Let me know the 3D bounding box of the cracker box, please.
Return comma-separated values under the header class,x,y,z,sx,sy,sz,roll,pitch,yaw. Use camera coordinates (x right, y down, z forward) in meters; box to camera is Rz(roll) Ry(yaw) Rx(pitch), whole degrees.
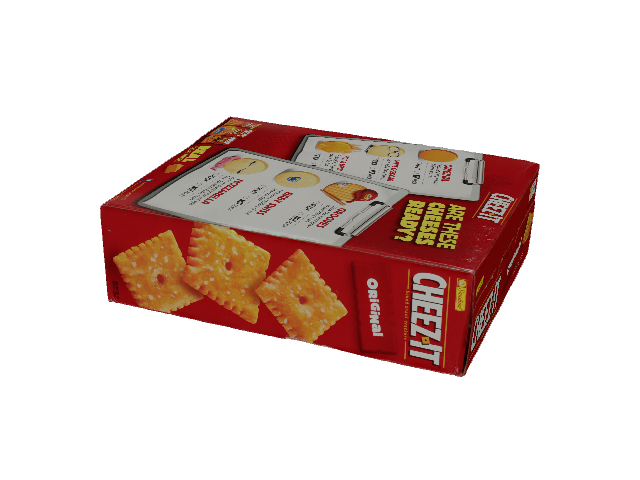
class,x,y,z,sx,sy,sz,roll,pitch,yaw
cracker box,0.005,-0.005,0.630,0.214,0.072,0.164,11,27,19
